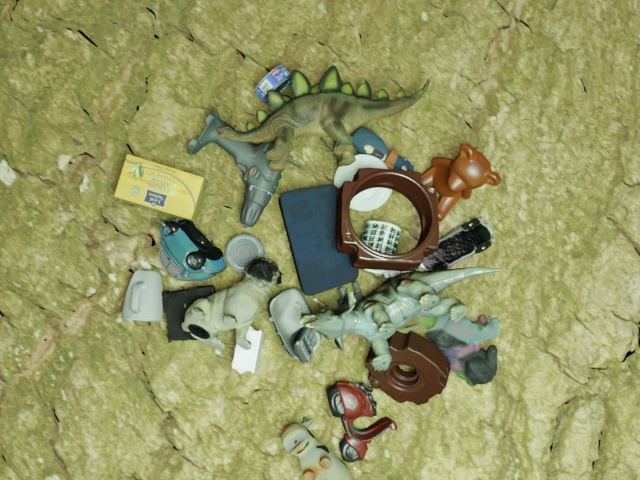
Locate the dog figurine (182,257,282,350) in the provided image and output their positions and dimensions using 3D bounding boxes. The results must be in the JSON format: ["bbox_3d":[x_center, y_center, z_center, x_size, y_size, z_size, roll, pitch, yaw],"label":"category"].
[{"bbox_3d":[-0.183,0.118,1.116,0.173,0.121,0.190,7,45,16],"label":"dog figurine"}]

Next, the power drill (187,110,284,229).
[{"bbox_3d":[-0.180,-0.168,1.159,0.207,0.086,0.232,30,86,1],"label":"power drill"}]

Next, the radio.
[{"bbox_3d":[-0.002,-0.004,1.174,0.131,0.073,0.229,-14,92,-5],"label":"radio"}]

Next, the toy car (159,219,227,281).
[{"bbox_3d":[-0.286,0.033,1.140,0.162,0.109,0.103,44,104,6],"label":"toy car"}]

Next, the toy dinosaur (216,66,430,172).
[{"bbox_3d":[0.020,-0.258,1.116,0.472,0.105,0.198,-7,77,-12],"label":"toy dinosaur"}]

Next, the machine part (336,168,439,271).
[{"bbox_3d":[0.136,-0.042,1.097,0.201,0.087,0.201,4,75,-6],"label":"machine part"}]

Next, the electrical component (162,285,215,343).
[{"bbox_3d":[-0.266,0.156,1.160,0.134,0.058,0.114,-8,92,-4],"label":"electrical component"}]

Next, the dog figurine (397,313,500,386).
[{"bbox_3d":[0.268,0.218,1.177,0.219,0.108,0.191,4,92,0],"label":"dog figurine"}]

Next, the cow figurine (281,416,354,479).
[{"bbox_3d":[-0.009,0.465,1.154,0.085,0.127,0.194,-41,106,-2],"label":"cow figurine"}]

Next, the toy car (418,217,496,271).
[{"bbox_3d":[0.298,0.018,1.204,0.202,0.056,0.073,-27,86,-5],"label":"toy car"}]

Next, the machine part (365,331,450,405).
[{"bbox_3d":[0.185,0.276,1.147,0.180,0.056,0.179,10,125,15],"label":"machine part"}]

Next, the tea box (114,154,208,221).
[{"bbox_3d":[-0.338,-0.111,1.152,0.170,0.068,0.098,15,88,-5],"label":"tea box"}]

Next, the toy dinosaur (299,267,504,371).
[{"bbox_3d":[0.159,0.129,1.109,0.405,0.192,0.131,-25,124,-11],"label":"toy dinosaur"}]

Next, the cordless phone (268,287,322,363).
[{"bbox_3d":[-0.057,0.182,1.112,0.089,0.184,0.146,-24,92,0],"label":"cordless phone"}]

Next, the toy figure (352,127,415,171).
[{"bbox_3d":[0.139,-0.191,1.191,0.154,0.058,0.064,37,61,0],"label":"toy figure"}]

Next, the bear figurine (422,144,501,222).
[{"bbox_3d":[0.282,-0.120,1.133,0.132,0.196,0.120,-45,96,-2],"label":"bear figurine"}]

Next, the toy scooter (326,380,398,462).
[{"bbox_3d":[0.094,0.385,1.175,0.135,0.075,0.183,-15,94,-4],"label":"toy scooter"}]

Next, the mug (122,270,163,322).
[{"bbox_3d":[-0.375,0.115,1.133,0.081,0.109,0.107,1,76,4],"label":"mug"}]

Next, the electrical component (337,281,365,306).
[{"bbox_3d":[0.075,0.143,1.202,0.063,0.021,0.094,-19,90,-5],"label":"electrical component"}]
